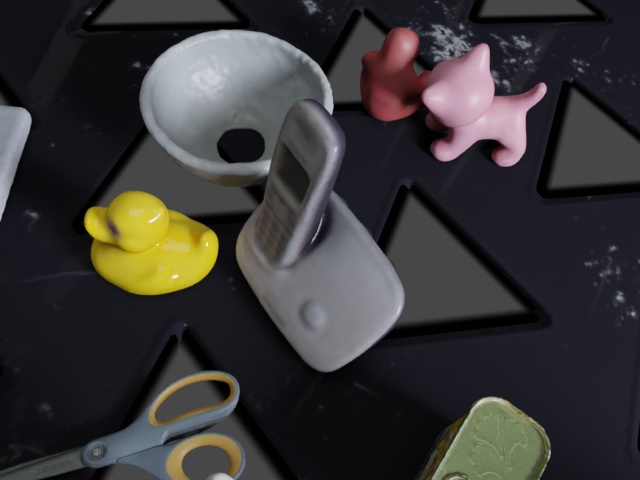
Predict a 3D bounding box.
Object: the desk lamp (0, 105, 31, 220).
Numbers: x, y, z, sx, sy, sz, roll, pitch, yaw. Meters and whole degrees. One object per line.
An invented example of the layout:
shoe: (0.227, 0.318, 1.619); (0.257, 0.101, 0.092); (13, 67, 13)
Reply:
desk lamp: (-0.314, -0.080, 0.401); (0.118, 0.213, 0.203); (3, 61, -5)

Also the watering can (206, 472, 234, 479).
watering can: (-0.124, 0.176, 0.296); (0.100, 0.194, 0.173); (40, 64, 15)

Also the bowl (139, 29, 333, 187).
bowl: (-0.075, -0.109, 0.527); (0.167, 0.075, 0.167); (3, 61, -5)

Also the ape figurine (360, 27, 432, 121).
ape figurine: (0.076, -0.170, 0.570); (0.077, 0.092, 0.076); (38, 64, 13)

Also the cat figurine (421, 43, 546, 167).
cat figurine: (0.149, -0.131, 0.543); (0.128, 0.118, 0.067); (1, 61, -7)

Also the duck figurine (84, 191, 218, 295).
duck figurine: (-0.135, -0.005, 0.456); (0.104, 0.086, 0.077); (4, 61, -5)

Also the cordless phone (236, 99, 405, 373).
cordless phone: (0.004, 0.001, 0.413); (0.094, 0.185, 0.147); (-32, 69, -21)
